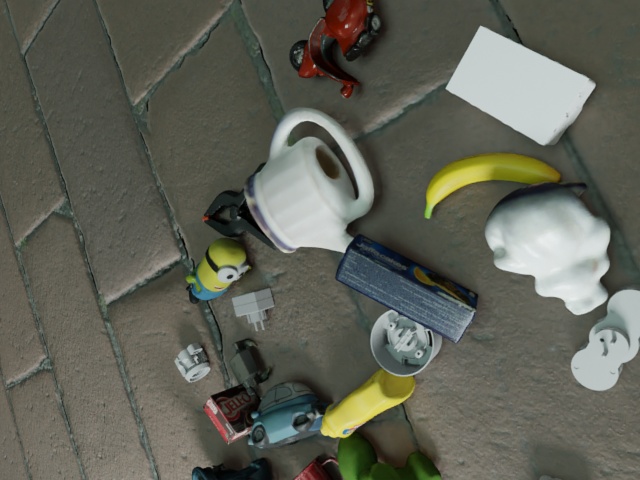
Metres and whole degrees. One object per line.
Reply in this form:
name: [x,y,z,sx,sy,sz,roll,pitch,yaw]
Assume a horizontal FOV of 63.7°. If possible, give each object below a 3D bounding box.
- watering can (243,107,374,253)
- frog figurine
watering can: [0.003,-0.043,0.852,0.221,0.105,0.349,-29,86,34]
frog figurine: [0.281,0.013,0.630,0.137,0.122,0.161,-15,74,19]
